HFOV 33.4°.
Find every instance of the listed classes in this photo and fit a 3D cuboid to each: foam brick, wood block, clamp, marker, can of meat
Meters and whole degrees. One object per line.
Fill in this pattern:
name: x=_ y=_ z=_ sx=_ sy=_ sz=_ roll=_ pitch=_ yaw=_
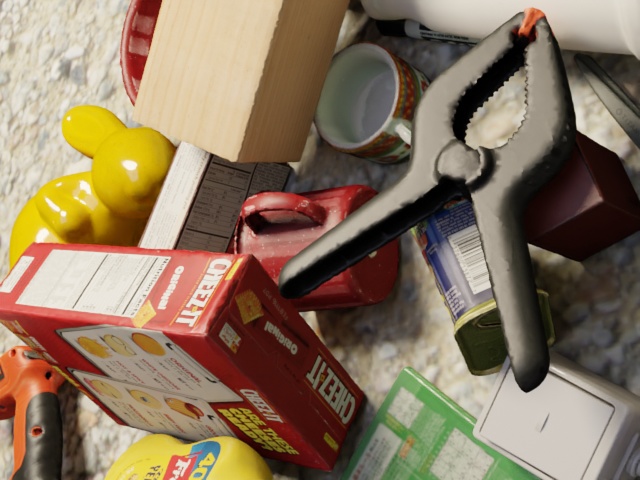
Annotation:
foam brick: x=0.148 y=-0.025 z=0.624 sx=0.051 sy=0.078 sz=0.053 roll=-31 pitch=63 yaw=27
wood block: x=-0.039 y=-0.161 z=0.696 sx=0.090 sy=0.090 sz=0.206 roll=23 pitch=105 yaw=24
clamp: x=0.089 y=-0.027 z=0.583 sx=0.165 sy=0.036 sz=0.210 roll=28 pitch=83 yaw=32
marker: x=0.088 y=-0.144 z=0.731 sx=0.121 sy=0.020 sz=0.020 roll=16 pitch=91 yaw=39
can of meat: x=0.096 y=0.023 z=0.639 sx=0.057 sy=0.102 sz=0.084 roll=-24 pitch=61 yaw=5

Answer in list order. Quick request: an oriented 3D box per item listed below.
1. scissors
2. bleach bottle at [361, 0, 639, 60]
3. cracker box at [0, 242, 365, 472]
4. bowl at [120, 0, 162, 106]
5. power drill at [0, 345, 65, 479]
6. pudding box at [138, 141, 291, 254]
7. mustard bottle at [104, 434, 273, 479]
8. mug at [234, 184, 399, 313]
scissors: x=0.221 y=-0.046 z=0.611 sx=0.096 sy=0.016 sz=0.202 roll=-28 pitch=65 yaw=29
bleach bottle: x=0.110 y=-0.163 z=0.675 sx=0.251 sy=0.068 sz=0.102 roll=10 pitch=49 yaw=40
cracker box: x=-0.099 y=0.075 z=0.737 sx=0.214 sy=0.164 sz=0.072 roll=2 pitch=53 yaw=38
bowl: x=-0.084 y=-0.160 z=0.843 sx=0.162 sy=0.055 sz=0.162 roll=-9 pitch=75 yaw=36
power drill: x=-0.254 y=0.197 z=0.890 sx=0.185 sy=0.057 sz=0.188 roll=-35 pitch=56 yaw=31
pudding box: x=-0.079 y=-0.019 z=0.790 sx=0.039 sy=0.089 sz=0.113 roll=26 pitch=98 yaw=37
mustard bottle: x=-0.082 y=0.179 z=0.715 sx=0.192 sy=0.058 sz=0.096 roll=-12 pitch=43 yaw=51
mug: x=-0.005 y=0.001 z=0.716 sx=0.082 sy=0.117 sz=0.093 roll=-7 pitch=55 yaw=31
